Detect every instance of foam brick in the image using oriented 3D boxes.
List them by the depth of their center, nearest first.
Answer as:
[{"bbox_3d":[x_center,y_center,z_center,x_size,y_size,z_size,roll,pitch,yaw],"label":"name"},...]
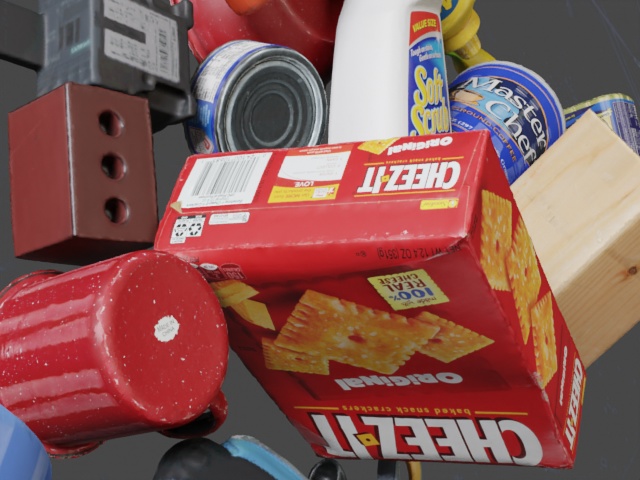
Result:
[{"bbox_3d":[-0.117,-0.030,0.527,0.052,0.051,0.078,6,73,-50],"label":"foam brick"}]

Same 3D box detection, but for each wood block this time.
[{"bbox_3d":[0.144,0.031,0.698,0.090,0.206,0.090,32,19,-41],"label":"wood block"}]

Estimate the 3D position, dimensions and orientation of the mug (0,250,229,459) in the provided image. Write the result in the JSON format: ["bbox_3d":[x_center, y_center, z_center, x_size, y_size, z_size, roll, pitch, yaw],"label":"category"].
[{"bbox_3d":[-0.090,0.059,0.505,0.117,0.082,0.093,48,44,-29],"label":"mug"}]

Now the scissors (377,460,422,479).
[{"bbox_3d":[0.035,0.164,0.645,0.201,0.016,0.096,28,47,-61],"label":"scissors"}]

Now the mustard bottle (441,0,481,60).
[{"bbox_3d":[0.061,-0.201,0.777,0.191,0.096,0.058,43,46,-35],"label":"mustard bottle"}]

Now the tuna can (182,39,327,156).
[{"bbox_3d":[-0.037,-0.074,0.631,0.085,0.034,0.086,-15,113,-39],"label":"tuna can"}]

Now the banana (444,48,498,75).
[{"bbox_3d":[0.155,-0.088,0.910,0.069,0.037,0.198,-35,104,-31],"label":"banana"}]

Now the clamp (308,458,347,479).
[{"bbox_3d":[-0.012,0.203,0.588,0.120,0.039,0.171,-11,87,-44],"label":"clamp"}]

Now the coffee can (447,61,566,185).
[{"bbox_3d":[0.110,-0.062,0.784,0.140,0.103,0.103,-41,110,-50],"label":"coffee can"}]

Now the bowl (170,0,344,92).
[{"bbox_3d":[-0.024,-0.162,0.691,0.161,0.055,0.162,23,60,-46],"label":"bowl"}]

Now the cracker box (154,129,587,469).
[{"bbox_3d":[0.036,0.043,0.563,0.213,0.164,0.072,59,39,-43],"label":"cracker box"}]

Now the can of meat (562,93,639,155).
[{"bbox_3d":[0.240,-0.075,0.956,0.057,0.102,0.084,2,74,-50],"label":"can of meat"}]

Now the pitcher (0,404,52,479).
[{"bbox_3d":[-0.183,0.157,0.329,0.149,0.145,0.242,56,36,-41],"label":"pitcher"}]

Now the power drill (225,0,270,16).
[{"bbox_3d":[-0.091,-0.206,0.573,0.187,0.057,0.184,35,68,-23],"label":"power drill"}]

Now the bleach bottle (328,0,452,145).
[{"bbox_3d":[0.043,-0.095,0.665,0.102,0.068,0.251,9,78,-57],"label":"bleach bottle"}]
